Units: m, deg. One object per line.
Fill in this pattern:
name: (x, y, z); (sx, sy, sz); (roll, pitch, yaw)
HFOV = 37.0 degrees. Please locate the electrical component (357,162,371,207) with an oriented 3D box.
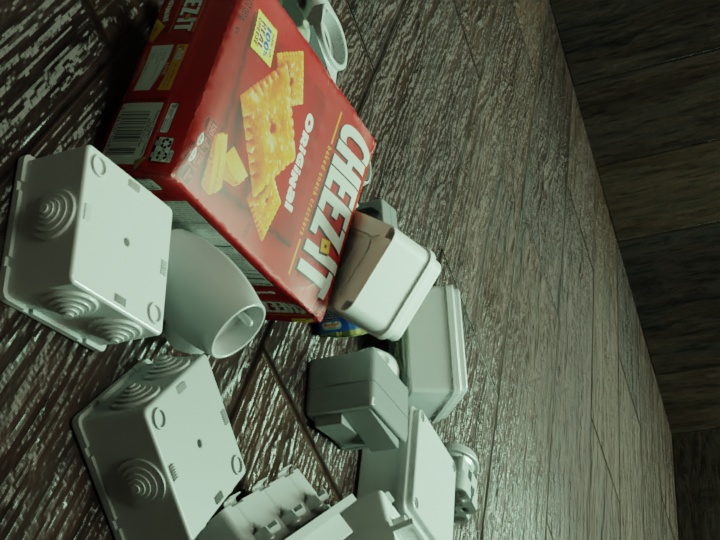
electrical component: (-0.027, -0.076, 0.924); (0.079, 0.077, 0.044); (55, 30, -47)

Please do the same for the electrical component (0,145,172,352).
electrical component: (-0.150, -0.012, 0.603); (0.100, 0.048, 0.099); (44, 41, -55)

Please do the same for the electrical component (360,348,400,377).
electrical component: (0.017, 0.096, 0.995); (0.062, 0.043, 0.043); (29, 53, -67)

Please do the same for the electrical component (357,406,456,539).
electrical component: (0.044, 0.200, 0.991); (0.108, 0.056, 0.108); (59, 28, -42)

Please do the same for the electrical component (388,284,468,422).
electrical component: (0.062, 0.082, 1.044); (0.108, 0.056, 0.108); (109, -20, -66)

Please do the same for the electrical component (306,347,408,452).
electrical component: (0.001, 0.118, 0.915); (0.096, 0.062, 0.061); (53, 32, -49)

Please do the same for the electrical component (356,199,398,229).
electrical component: (0.017, -0.016, 1.051); (0.076, 0.047, 0.083); (34, 48, -62)

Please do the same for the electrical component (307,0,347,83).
electrical component: (-0.049, -0.198, 0.956); (0.053, 0.059, 0.095); (56, 30, -46)

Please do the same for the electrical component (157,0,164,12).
electrical component: (-0.123, -0.173, 0.774); (0.040, 0.040, 0.078); (-80, 150, -45)

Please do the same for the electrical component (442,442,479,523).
electrical component: (0.093, 0.216, 1.112); (0.057, 0.058, 0.078); (-77, 148, -43)

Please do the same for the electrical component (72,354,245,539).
electrical component: (-0.114, 0.105, 0.634); (0.099, 0.048, 0.099); (-49, 124, -65)

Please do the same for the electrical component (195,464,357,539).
electrical component: (-0.061, 0.176, 0.707); (0.063, 0.079, 0.121); (51, 17, 11)

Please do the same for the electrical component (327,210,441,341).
electrical component: (0.000, 0.000, 0.843); (0.057, 0.113, 0.078); (34, 85, -36)

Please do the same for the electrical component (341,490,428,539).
electrical component: (0.026, 0.243, 0.901); (0.063, 0.079, 0.121); (-105, 169, -47)

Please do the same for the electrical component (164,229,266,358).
electrical component: (-0.104, 0.027, 0.685); (0.043, 0.077, 0.079); (-29, 150, -38)
